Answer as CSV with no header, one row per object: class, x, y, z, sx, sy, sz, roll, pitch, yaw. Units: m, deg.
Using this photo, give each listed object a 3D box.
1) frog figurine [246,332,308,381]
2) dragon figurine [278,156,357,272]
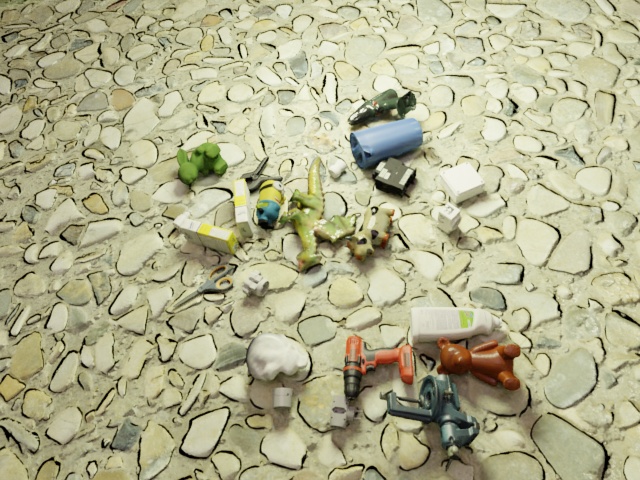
frog figurine,-0.118,0.325,1.411,0.159,0.120,0.140,6,38,23
dragon figurine,0.005,-0.085,1.696,0.243,0.120,0.418,27,64,2
